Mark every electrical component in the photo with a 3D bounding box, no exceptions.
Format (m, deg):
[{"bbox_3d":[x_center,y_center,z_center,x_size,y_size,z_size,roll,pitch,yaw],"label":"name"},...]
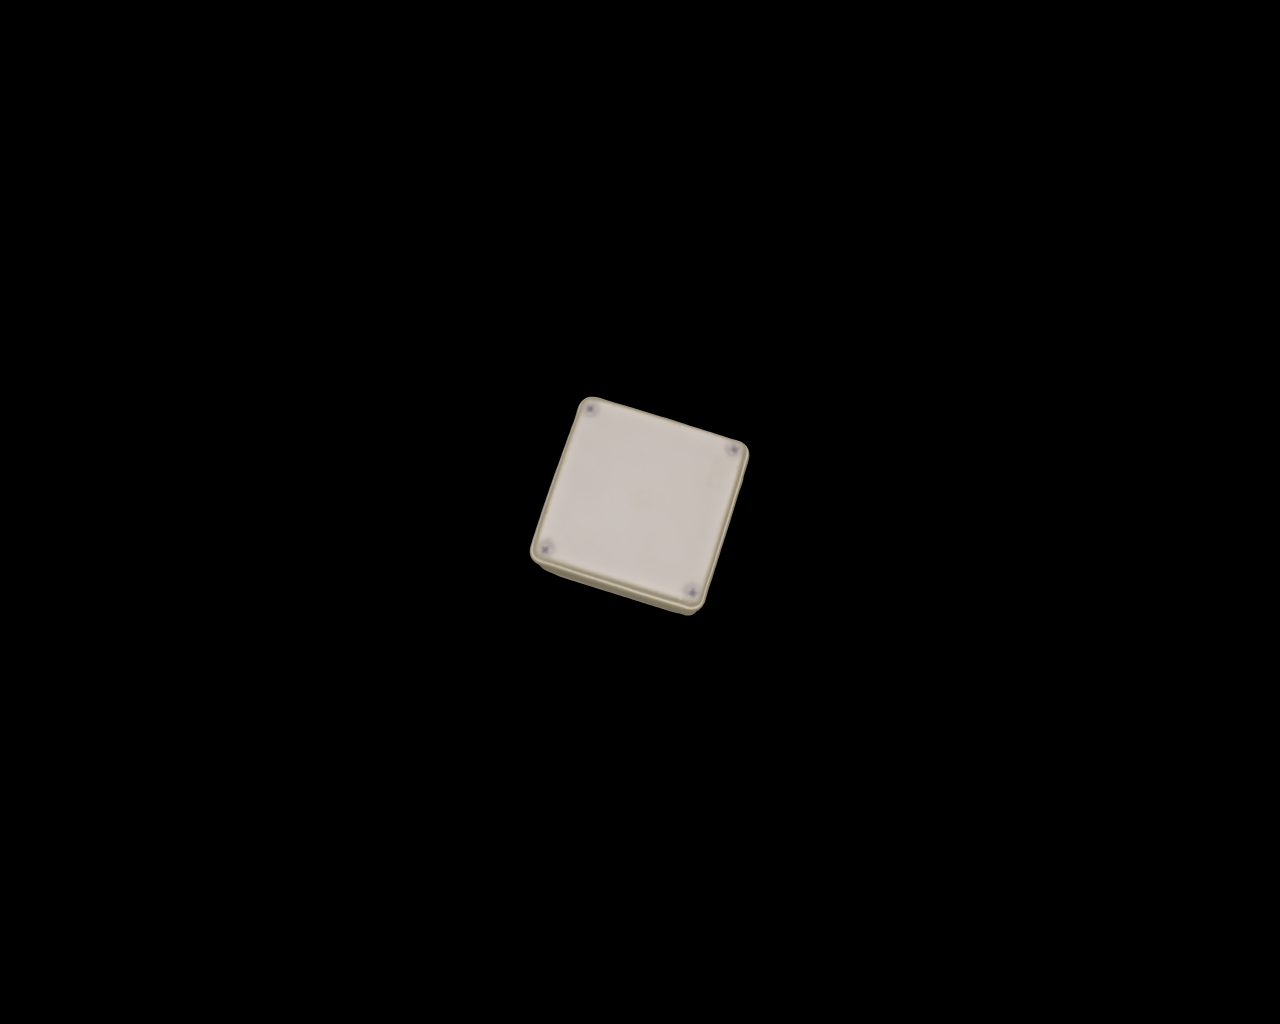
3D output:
[{"bbox_3d":[0.001,-0.003,0.650,0.109,0.109,0.056,18,-11,4],"label":"electrical component"}]
